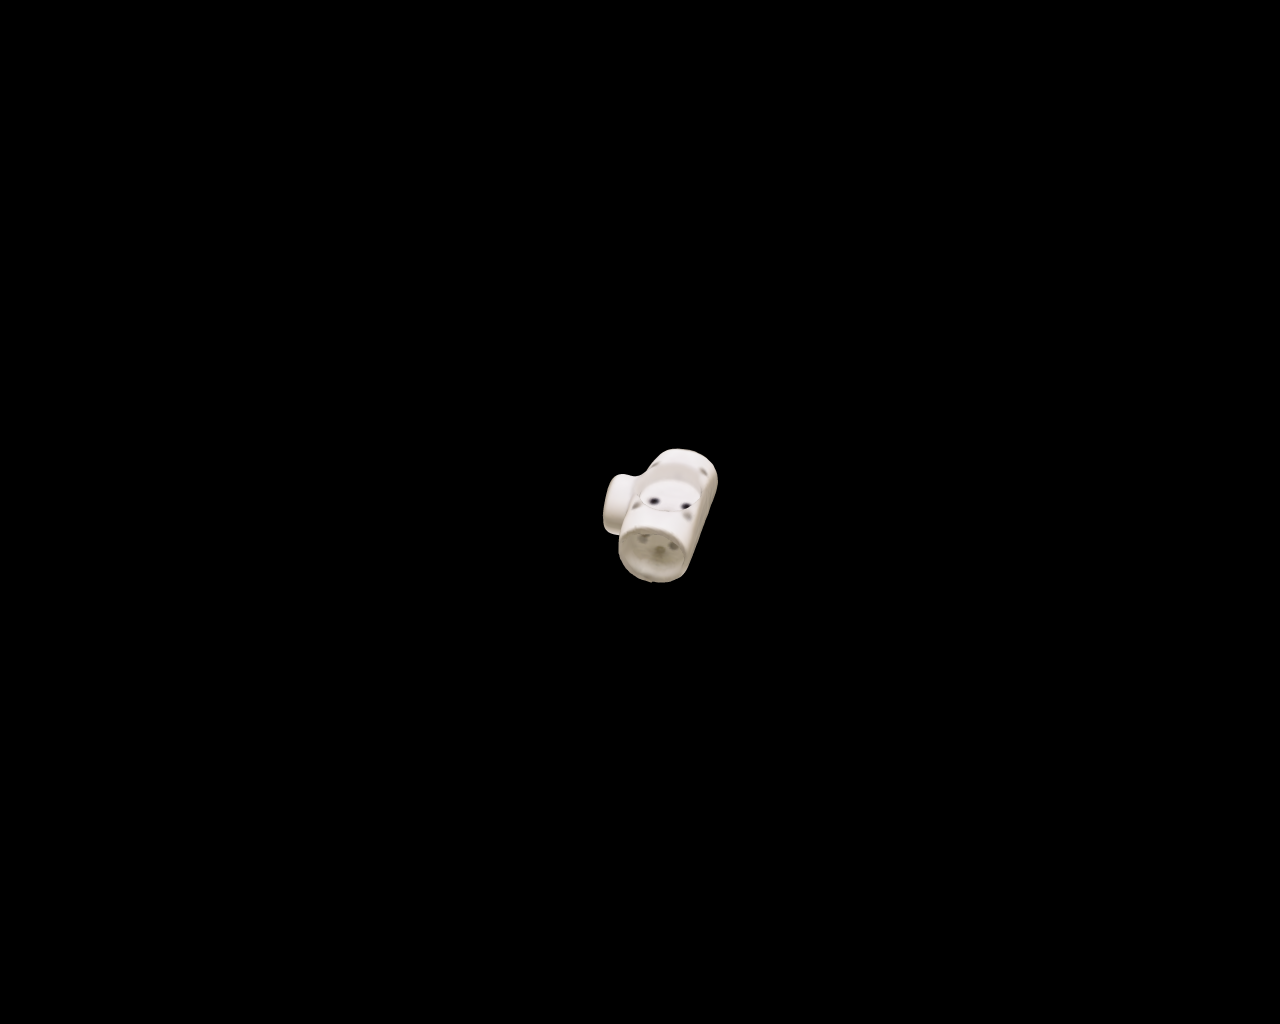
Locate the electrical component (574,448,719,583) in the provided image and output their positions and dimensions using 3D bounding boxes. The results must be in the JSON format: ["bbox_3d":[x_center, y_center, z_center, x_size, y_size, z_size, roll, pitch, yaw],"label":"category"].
[{"bbox_3d":[0.001,-0.003,0.650,0.079,0.044,0.077,11,43,12],"label":"electrical component"}]
